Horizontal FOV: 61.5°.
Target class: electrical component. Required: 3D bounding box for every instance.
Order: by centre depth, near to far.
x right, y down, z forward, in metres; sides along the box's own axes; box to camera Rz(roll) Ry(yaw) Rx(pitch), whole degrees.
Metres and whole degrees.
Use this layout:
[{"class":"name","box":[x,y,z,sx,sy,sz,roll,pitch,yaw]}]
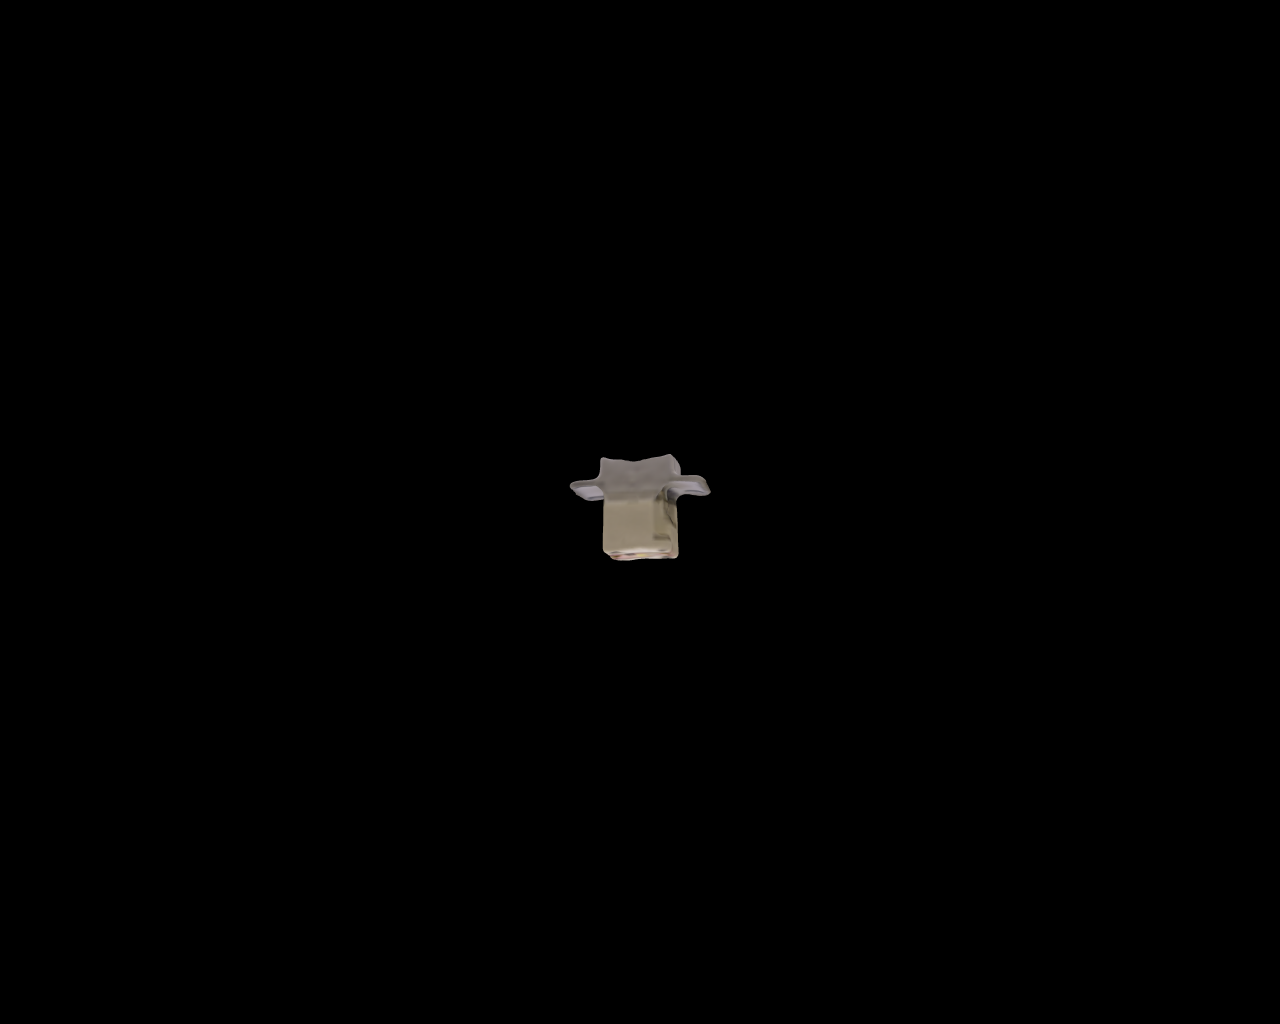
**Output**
[{"class":"electrical component","box":[0.001,-0.003,0.650,0.081,0.064,0.042,-2,-11,12]}]
